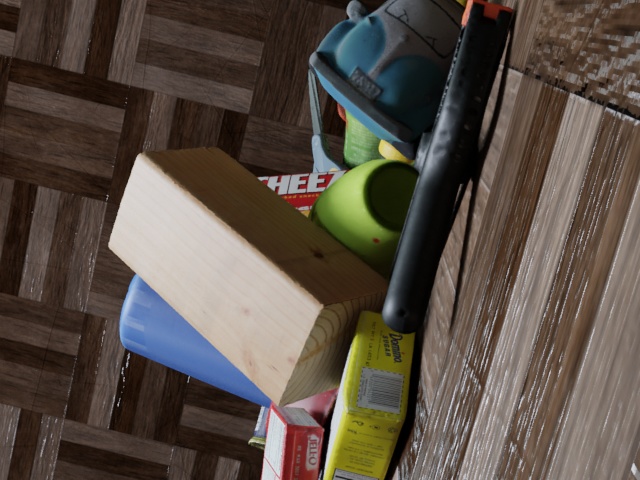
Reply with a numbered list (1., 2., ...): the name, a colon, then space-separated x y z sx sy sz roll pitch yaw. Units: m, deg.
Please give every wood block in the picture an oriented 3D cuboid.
1. wood block: -0.055 0.020 0.806 0.090 0.206 0.090 -9 -50 -49

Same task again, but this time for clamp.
1. clamp: 0.078 -0.047 0.687 0.164 0.036 0.210 -7 -67 -87

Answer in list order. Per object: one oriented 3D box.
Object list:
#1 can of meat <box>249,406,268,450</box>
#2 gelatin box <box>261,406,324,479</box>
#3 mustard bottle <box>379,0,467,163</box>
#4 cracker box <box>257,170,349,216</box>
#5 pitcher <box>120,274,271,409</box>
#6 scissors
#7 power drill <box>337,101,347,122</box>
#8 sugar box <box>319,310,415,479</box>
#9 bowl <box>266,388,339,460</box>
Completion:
1. can of meat: -0.016 0.190 1.137 0.057 0.102 0.084 107 179 -74
2. gelatin box: -0.021 0.163 0.771 0.089 0.030 0.073 180 97 -79
3. mustard bottle: 0.088 -0.139 0.916 0.096 0.058 0.192 -83 6 -60
4. cracker box: -0.006 0.001 0.985 0.213 0.164 0.072 -77 -17 -65
5. pitcher: -0.065 0.095 1.055 0.144 0.243 0.149 -64 -9 -47
6. scissors: 0.010 -0.100 1.138 0.096 0.016 0.202 -16 70 59
7. power drill: 0.031 -0.077 1.229 0.184 0.057 0.188 -7 -58 -50
8. sugar box: 0.028 0.145 0.758 0.093 0.048 0.176 -76 -4 -48
9. bowl: 0.000 0.132 0.888 0.162 0.055 0.162 -57 -17 -28
